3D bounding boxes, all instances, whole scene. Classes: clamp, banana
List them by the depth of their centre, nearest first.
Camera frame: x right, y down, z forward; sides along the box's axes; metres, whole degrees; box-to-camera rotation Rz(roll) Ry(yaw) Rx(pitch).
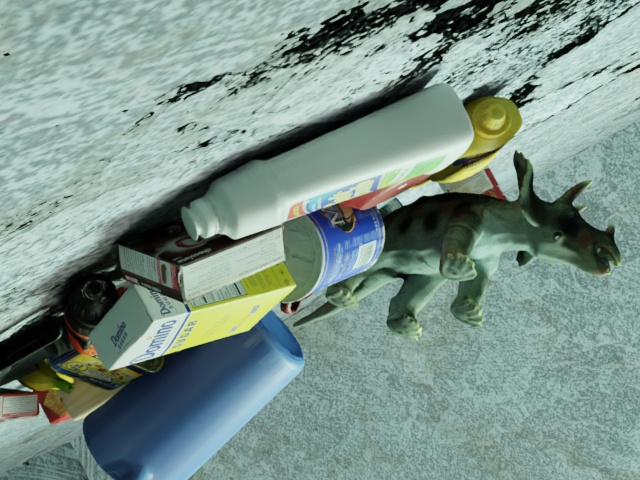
[{"bbox_3d":[-0.316,0.118,1.026,0.120,0.039,0.172,-18,174,-31],"label":"clamp"},{"bbox_3d":[-0.321,0.159,1.242,0.037,0.069,0.198,-55,-172,-10],"label":"banana"}]

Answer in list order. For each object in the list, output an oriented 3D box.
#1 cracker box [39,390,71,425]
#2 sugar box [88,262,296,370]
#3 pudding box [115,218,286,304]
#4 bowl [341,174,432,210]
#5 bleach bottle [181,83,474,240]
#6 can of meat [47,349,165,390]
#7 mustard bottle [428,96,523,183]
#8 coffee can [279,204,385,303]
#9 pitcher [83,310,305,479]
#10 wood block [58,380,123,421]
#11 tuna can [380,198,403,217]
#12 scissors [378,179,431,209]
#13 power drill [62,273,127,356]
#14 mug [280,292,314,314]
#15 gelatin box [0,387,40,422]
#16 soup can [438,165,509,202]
[{"bbox_3d":[-0.277,0.173,1.522,0.214,0.072,0.164,-31,174,21],"label":"cracker box"},{"bbox_3d":[-0.114,0.064,0.977,0.175,0.048,0.093,-16,159,-47],"label":"sugar box"},{"bbox_3d":[-0.098,0.009,0.891,0.113,0.039,0.090,-26,-152,-38],"label":"pudding box"},{"bbox_3d":[0.067,-0.075,1.054,0.162,0.055,0.162,-28,175,-3],"label":"bowl"},{"bbox_3d":[0.001,-0.056,0.885,0.250,0.068,0.103,-23,175,-23],"label":"bleach bottle"},{"bbox_3d":[-0.234,0.119,1.163,0.102,0.057,0.084,29,138,-35],"label":"can of meat"},{"bbox_3d":[0.172,-0.115,1.174,0.096,0.058,0.192,-24,173,-8],"label":"mustard bottle"},{"bbox_3d":[-0.007,0.001,1.130,0.103,0.103,0.140,-32,174,31],"label":"coffee can"},{"bbox_3d":[-0.139,0.172,1.210,0.243,0.149,0.144,-41,153,8],"label":"pitcher"},{"bbox_3d":[-0.233,0.141,1.364,0.206,0.090,0.090,-30,173,16],"label":"wood block"},{"bbox_3d":[0.078,-0.021,1.420,0.033,0.086,0.086,-25,174,-43],"label":"tuna can"},{"bbox_3d":[0.077,-0.059,1.314,0.202,0.016,0.096,-30,158,1],"label":"scissors"},{"bbox_3d":[-0.157,0.042,1.026,0.187,0.057,0.185,-24,171,-20],"label":"power drill"},{"bbox_3d":[-0.027,0.034,1.312,0.093,0.117,0.081,11,-166,18],"label":"mug"},{"bbox_3d":[-0.363,0.180,1.163,0.073,0.030,0.089,-1,176,37],"label":"gelatin box"},{"bbox_3d":[0.190,-0.076,1.381,0.068,0.102,0.068,-28,174,-3],"label":"soup can"}]
